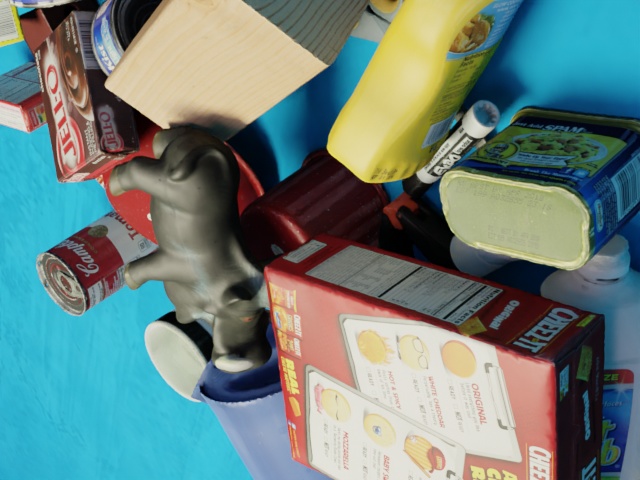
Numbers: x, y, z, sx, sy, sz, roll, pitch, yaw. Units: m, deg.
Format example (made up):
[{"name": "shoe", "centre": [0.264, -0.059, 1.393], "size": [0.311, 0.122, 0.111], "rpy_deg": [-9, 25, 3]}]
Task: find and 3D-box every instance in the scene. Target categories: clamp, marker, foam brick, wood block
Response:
[{"name": "clamp", "centre": [0.095, 0.047, 0.760], "size": [0.120, 0.039, 0.171], "rpy_deg": [-1, 121, 33]}, {"name": "marker", "centre": [0.081, -0.055, 0.687], "size": [0.020, 0.020, 0.121], "rpy_deg": [50, 154, 4]}, {"name": "foam brick", "centre": [-0.210, -0.167, 0.904], "size": [0.051, 0.052, 0.078], "rpy_deg": [-6, 115, 50]}, {"name": "wood block", "centre": [-0.054, -0.136, 0.681], "size": [0.090, 0.090, 0.206], "rpy_deg": [36, 157, -15]}]

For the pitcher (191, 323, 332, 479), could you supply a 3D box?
[{"name": "pitcher", "centre": [0.014, 0.183, 0.897], "size": [0.149, 0.144, 0.243], "rpy_deg": [14, 134, 56]}]

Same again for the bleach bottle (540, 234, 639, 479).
[{"name": "bleach bottle", "centre": [0.166, 0.104, 0.697], "size": [0.103, 0.068, 0.251], "rpy_deg": [9, 126, 18]}]

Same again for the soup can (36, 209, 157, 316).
[{"name": "soup can", "centre": [-0.205, 0.017, 1.006], "size": [0.069, 0.102, 0.068], "rpy_deg": [29, 137, 30]}]

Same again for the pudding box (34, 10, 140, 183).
[{"name": "pudding box", "centre": [-0.181, -0.108, 0.822], "size": [0.090, 0.039, 0.113], "rpy_deg": [-20, 78, 54]}]

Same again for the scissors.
[{"name": "scissors", "centre": [0.051, -0.117, 0.690], "size": [0.096, 0.016, 0.201], "rpy_deg": [-7, 114, 51]}]

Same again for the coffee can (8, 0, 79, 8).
[{"name": "coffee can", "centre": [-0.200, -0.254, 0.778], "size": [0.103, 0.102, 0.140], "rpy_deg": [16, 130, 40]}]

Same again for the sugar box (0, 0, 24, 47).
[{"name": "sugar box", "centre": [-0.295, -0.235, 0.894], "size": [0.176, 0.048, 0.093], "rpy_deg": [-126, 25, -49]}]

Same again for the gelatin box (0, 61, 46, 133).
[{"name": "gelatin box", "centre": [-0.265, -0.132, 0.974], "size": [0.089, 0.073, 0.030], "rpy_deg": [17, 131, 39]}]

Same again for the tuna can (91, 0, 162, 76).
[{"name": "tuna can", "centre": [-0.124, -0.150, 0.795], "size": [0.034, 0.086, 0.086], "rpy_deg": [-21, 103, 51]}]

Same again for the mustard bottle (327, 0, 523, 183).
[{"name": "mustard bottle", "centre": [0.074, -0.121, 0.586], "size": [0.058, 0.096, 0.192], "rpy_deg": [42, 130, 15]}]

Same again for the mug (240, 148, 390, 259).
[{"name": "mug", "centre": [-0.005, 0.001, 0.792], "size": [0.093, 0.081, 0.117], "rpy_deg": [25, 135, 33]}]

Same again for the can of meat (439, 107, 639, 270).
[{"name": "can of meat", "centre": [0.132, -0.031, 0.613], "size": [0.102, 0.083, 0.057], "rpy_deg": [14, 128, 41]}]

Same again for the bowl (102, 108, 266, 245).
[{"name": "bowl", "centre": [-0.122, -0.039, 0.871], "size": [0.162, 0.055, 0.162], "rpy_deg": [26, 152, 15]}]

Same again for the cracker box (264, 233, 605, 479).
[{"name": "cracker box", "centre": [0.071, 0.099, 0.684], "size": [0.214, 0.072, 0.164], "rpy_deg": [17, 125, 37]}]
